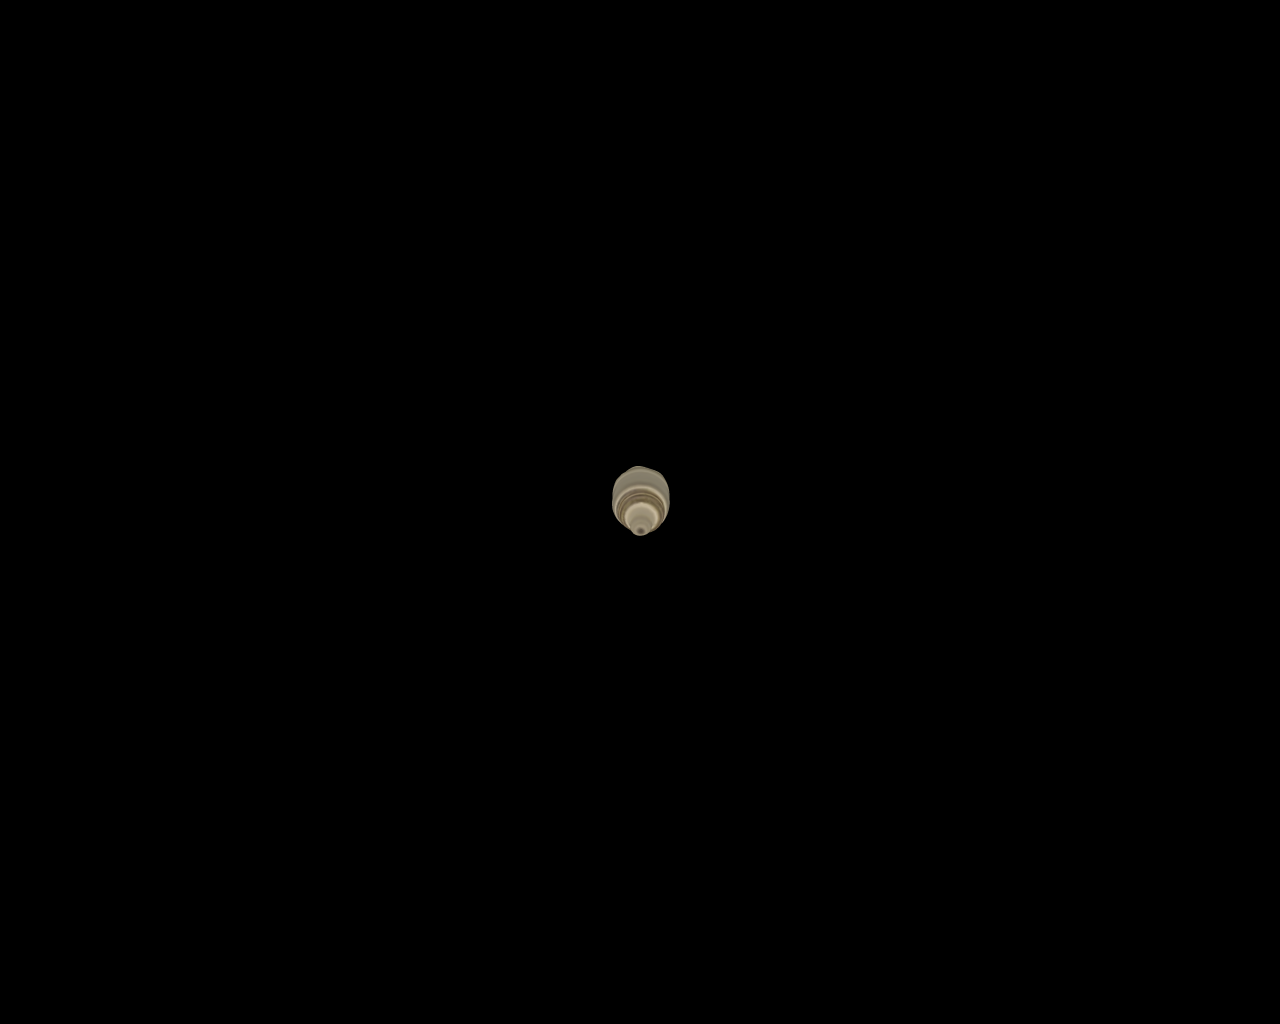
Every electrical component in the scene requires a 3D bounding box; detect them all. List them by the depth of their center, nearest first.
[{"bbox_3d":[0.001,-0.003,0.650,0.035,0.035,0.061,0,27,0],"label":"electrical component"}]
